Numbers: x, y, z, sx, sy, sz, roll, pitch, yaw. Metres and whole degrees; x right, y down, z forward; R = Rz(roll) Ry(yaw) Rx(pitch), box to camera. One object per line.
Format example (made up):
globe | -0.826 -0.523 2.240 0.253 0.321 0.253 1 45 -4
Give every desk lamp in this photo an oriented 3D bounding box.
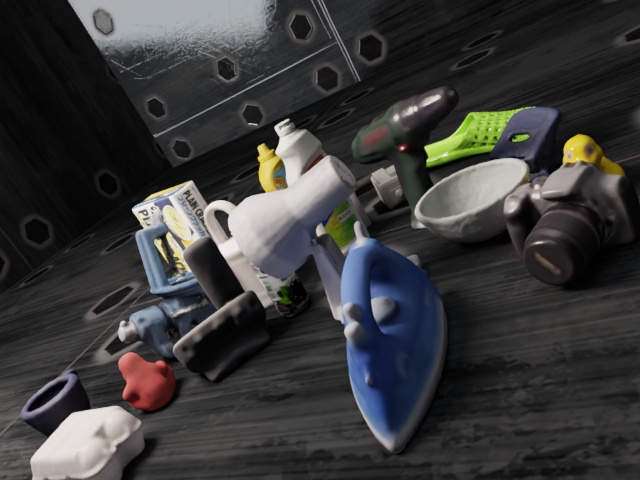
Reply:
desk lamp | 0.007 0.003 0.790 0.203 0.214 0.118 -23 20 16

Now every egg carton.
egg carton | -0.306 0.278 0.759 0.150 0.069 0.107 -18 22 30

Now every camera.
camera | 0.267 -0.019 0.651 0.142 0.101 0.137 -5 31 50

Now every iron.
iron | 0.060 0.085 0.620 0.118 0.142 0.258 -23 20 18

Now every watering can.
watering can | -0.128 0.013 0.985 0.100 0.194 0.173 -20 21 25

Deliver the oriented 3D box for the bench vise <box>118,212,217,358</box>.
bench vise | -0.259 0.076 0.971 0.121 0.220 0.208 -16 23 33

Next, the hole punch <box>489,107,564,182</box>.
hole punch | 0.329 -0.151 0.909 0.101 0.091 0.108 -35 20 -17

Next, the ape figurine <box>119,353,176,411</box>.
ape figurine | -0.262 0.204 0.849 0.078 0.092 0.076 -35 20 -17

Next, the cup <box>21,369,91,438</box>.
cup | -0.381 0.260 0.872 0.091 0.095 0.117 -26 20 10

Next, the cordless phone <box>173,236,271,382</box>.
cordless phone | -0.169 0.098 0.843 0.148 0.185 0.094 -37 21 -22

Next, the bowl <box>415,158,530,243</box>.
bowl | 0.225 -0.045 0.815 0.167 0.075 0.167 -26 19 10

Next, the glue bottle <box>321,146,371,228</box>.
glue bottle | 0.037 -0.098 1.064 0.037 0.173 0.078 -32 20 -7

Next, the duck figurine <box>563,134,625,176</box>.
duck figurine | 0.352 -0.100 0.757 0.077 0.086 0.105 -15 24 36

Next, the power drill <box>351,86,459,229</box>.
power drill | 0.158 -0.125 0.906 0.228 0.209 0.076 -4 32 51
